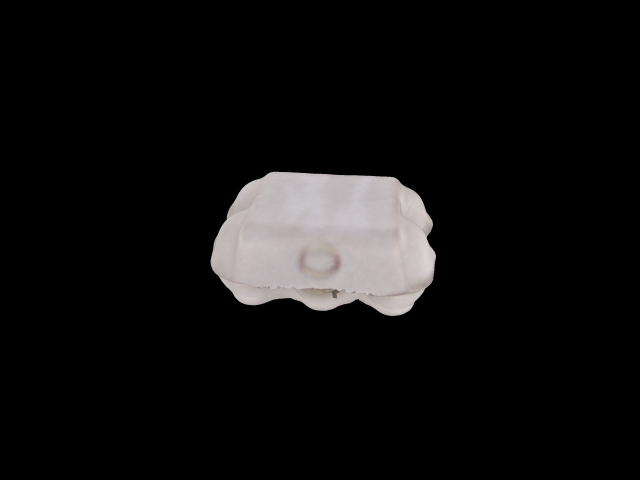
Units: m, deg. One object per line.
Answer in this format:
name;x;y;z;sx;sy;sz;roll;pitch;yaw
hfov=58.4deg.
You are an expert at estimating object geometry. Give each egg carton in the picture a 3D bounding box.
egg carton;0.004;0.001;0.400;0.150;0.069;0.107;3;32;5
